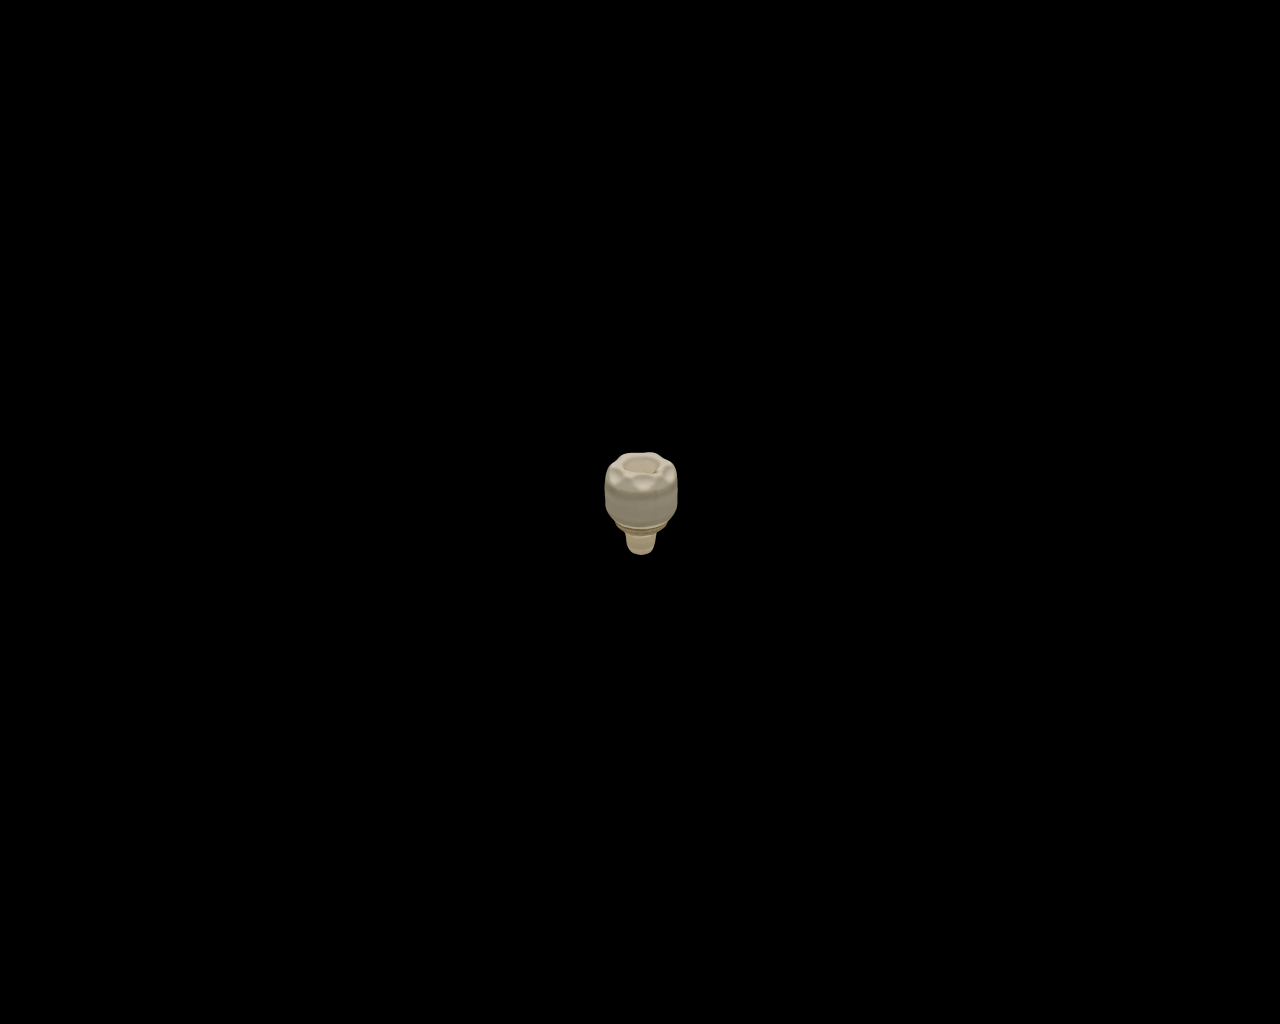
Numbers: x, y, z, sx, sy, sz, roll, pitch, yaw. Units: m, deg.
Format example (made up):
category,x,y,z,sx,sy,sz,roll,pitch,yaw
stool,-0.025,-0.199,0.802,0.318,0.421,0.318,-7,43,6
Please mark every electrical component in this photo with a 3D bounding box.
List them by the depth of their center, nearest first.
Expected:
category,x,y,z,sx,sy,sz,roll,pitch,yaw
electrical component,0.001,-0.003,0.650,0.043,0.062,0.043,0,28,0
